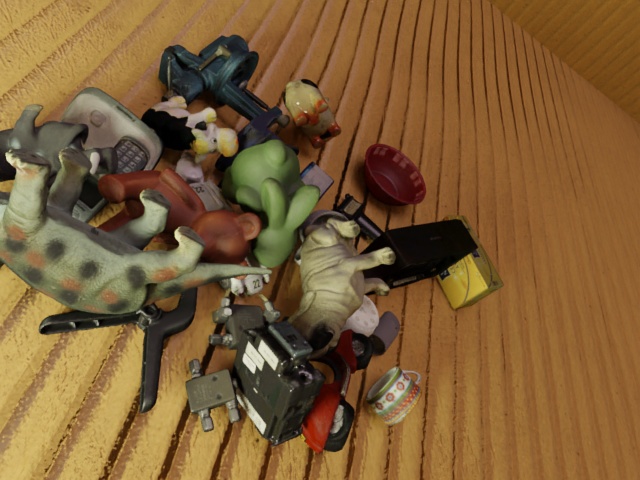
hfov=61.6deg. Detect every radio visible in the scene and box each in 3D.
[{"bbox_3d":[0.173,0.030,0.994,0.229,0.131,0.073,-7,63,-42],"label":"radio"}]

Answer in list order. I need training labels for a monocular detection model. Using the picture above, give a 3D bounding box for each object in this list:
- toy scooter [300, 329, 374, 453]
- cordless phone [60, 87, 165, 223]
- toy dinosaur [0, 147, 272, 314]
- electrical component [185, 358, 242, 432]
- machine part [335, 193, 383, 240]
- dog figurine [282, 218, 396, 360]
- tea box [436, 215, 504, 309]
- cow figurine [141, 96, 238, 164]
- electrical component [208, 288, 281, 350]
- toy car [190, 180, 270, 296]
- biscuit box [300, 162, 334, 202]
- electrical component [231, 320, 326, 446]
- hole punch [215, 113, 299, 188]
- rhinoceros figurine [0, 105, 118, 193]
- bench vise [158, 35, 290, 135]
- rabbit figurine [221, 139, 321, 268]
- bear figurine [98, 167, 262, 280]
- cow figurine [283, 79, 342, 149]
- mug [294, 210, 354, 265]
[{"bbox_3d":[-0.007,0.198,0.761,0.135,0.075,0.184,19,56,3],"label":"toy scooter"},{"bbox_3d":[-0.329,-0.111,0.763,0.146,0.089,0.184,39,61,-7],"label":"cordless phone"},{"bbox_3d":[-0.272,0.017,0.627,0.404,0.192,0.131,32,17,-17],"label":"toy dinosaur"},{"bbox_3d":[-0.136,0.192,0.685,0.063,0.021,0.094,-17,64,-9],"label":"electrical component"},{"bbox_3d":[0.093,-0.030,1.050,0.139,0.039,0.084,39,34,-3],"label":"machine part"},{"bbox_3d":[-0.007,0.065,0.771,0.173,0.121,0.190,27,49,37],"label":"dog figurine"},{"bbox_3d":[0.285,0.043,1.096,0.068,0.098,0.170,-3,58,-42],"label":"tea box"},{"bbox_3d":[-0.212,-0.171,0.857,0.168,0.068,0.098,27,40,30],"label":"cow figurine"},{"bbox_3d":[-0.108,0.115,0.771,0.102,0.045,0.078,14,49,-30],"label":"electrical component"},{"bbox_3d":[-0.149,-0.004,0.824,0.073,0.056,0.202,-22,72,-46],"label":"toy car"},{"bbox_3d":[-0.048,-0.059,0.943,0.059,0.063,0.203,42,43,-4],"label":"biscuit box"},{"bbox_3d":[-0.056,0.172,0.680,0.058,0.134,0.115,-10,40,-43],"label":"electrical component"},{"bbox_3d":[-0.117,-0.158,0.922,0.115,0.142,0.092,-4,62,-56],"label":"hole punch"},{"bbox_3d":[-0.360,-0.109,0.686,0.190,0.073,0.112,-5,78,-15],"label":"rhinoceros figurine"},{"bbox_3d":[-0.166,-0.274,0.982,0.240,0.129,0.224,38,45,-1],"label":"bench vise"},{"bbox_3d":[-0.061,-0.049,0.789,0.121,0.159,0.170,1,73,-29],"label":"rabbit figurine"},{"bbox_3d":[-0.189,-0.014,0.731,0.196,0.120,0.132,33,33,14],"label":"bear figurine"},{"bbox_3d":[-0.016,-0.251,1.065,0.127,0.085,0.194,63,10,21],"label":"cow figurine"},{"bbox_3d":[-0.002,-0.003,0.915,0.081,0.109,0.107,36,1,-15],"label":"mug"}]
